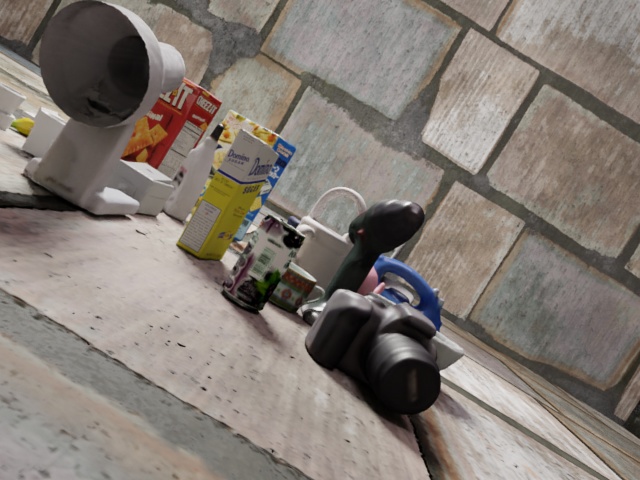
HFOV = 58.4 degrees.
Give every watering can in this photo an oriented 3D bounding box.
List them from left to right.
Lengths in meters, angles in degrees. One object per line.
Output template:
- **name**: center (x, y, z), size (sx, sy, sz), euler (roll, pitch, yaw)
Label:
- **watering can**: center (0.007, 0.002, 0.954), size (0.101, 0.194, 0.173), euler (32, 3, 7)

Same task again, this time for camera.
- **camera**: center (0.072, 0.116, 0.613), size (0.143, 0.101, 0.136), euler (31, 3, -10)

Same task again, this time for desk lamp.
- **desk lamp**: center (-0.237, -0.143, 0.645), size (0.118, 0.213, 0.203), euler (32, 3, 0)

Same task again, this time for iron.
- **iron**: center (0.167, 0.120, 1.176), size (0.258, 0.141, 0.118), euler (31, 3, -5)

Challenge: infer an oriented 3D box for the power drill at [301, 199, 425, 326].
- **power drill**: center (0.059, 0.035, 0.802), size (0.076, 0.208, 0.229), euler (31, 3, -8)

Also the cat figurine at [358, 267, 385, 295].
- **cat figurine**: center (0.076, 0.086, 1.021), size (0.067, 0.118, 0.128), euler (34, 3, 39)

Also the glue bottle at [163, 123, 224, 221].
- **glue bottle**: center (-0.209, -0.119, 0.960), size (0.037, 0.173, 0.077), euler (29, 3, -41)

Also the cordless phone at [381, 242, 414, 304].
- **cordless phone**: center (0.163, 0.084, 1.320), size (0.147, 0.185, 0.094), euler (33, 3, 21)

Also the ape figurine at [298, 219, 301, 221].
- **ape figurine**: center (-0.070, -0.008, 1.363), size (0.078, 0.092, 0.076), euler (30, 3, -37)

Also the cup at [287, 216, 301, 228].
- **cup**: center (-0.045, 0.011, 1.265), size (0.092, 0.095, 0.117), euler (30, 3, -26)

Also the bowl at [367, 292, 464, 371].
- **bowl**: center (0.125, 0.151, 0.854), size (0.167, 0.075, 0.167), euler (32, 3, -1)
